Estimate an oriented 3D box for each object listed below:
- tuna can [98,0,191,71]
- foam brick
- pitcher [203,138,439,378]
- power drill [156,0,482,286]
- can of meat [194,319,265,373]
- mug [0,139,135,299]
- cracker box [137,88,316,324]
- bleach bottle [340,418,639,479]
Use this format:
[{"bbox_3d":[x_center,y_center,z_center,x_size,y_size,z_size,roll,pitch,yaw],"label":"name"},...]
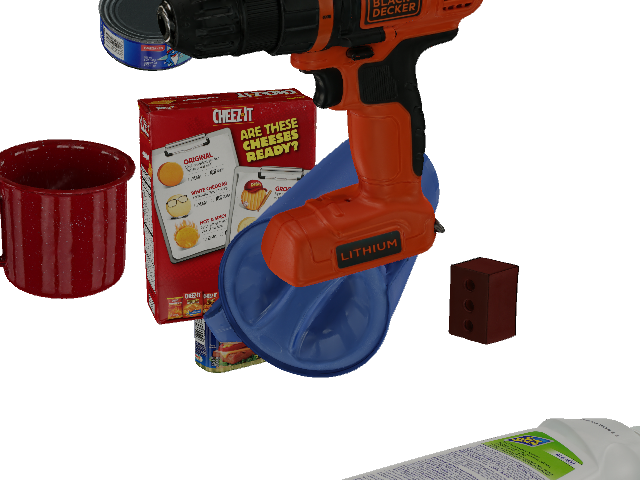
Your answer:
[{"bbox_3d":[-0.141,-0.180,0.888,0.086,0.086,0.034,0,-41,-10],"label":"tuna can"},{"bbox_3d":[0.169,0.062,1.108,0.051,0.078,0.053,-14,19,-42],"label":"foam brick"},{"bbox_3d":[0.012,0.000,0.877,0.149,0.145,0.242,18,28,11],"label":"pitcher"},{"bbox_3d":[0.004,-0.069,0.589,0.184,0.188,0.057,-14,36,-21],"label":"power drill"},{"bbox_3d":[-0.099,0.101,1.247,0.101,0.084,0.058,-9,19,-36],"label":"can of meat"},{"bbox_3d":[-0.182,-0.012,0.709,0.117,0.081,0.093,-10,29,-29],"label":"mug"},{"bbox_3d":[-0.091,-0.036,1.049,0.164,0.214,0.072,-7,21,-19],"label":"cracker box"},{"bbox_3d":[0.108,0.150,0.594,0.250,0.068,0.103,-10,21,-32],"label":"bleach bottle"}]
